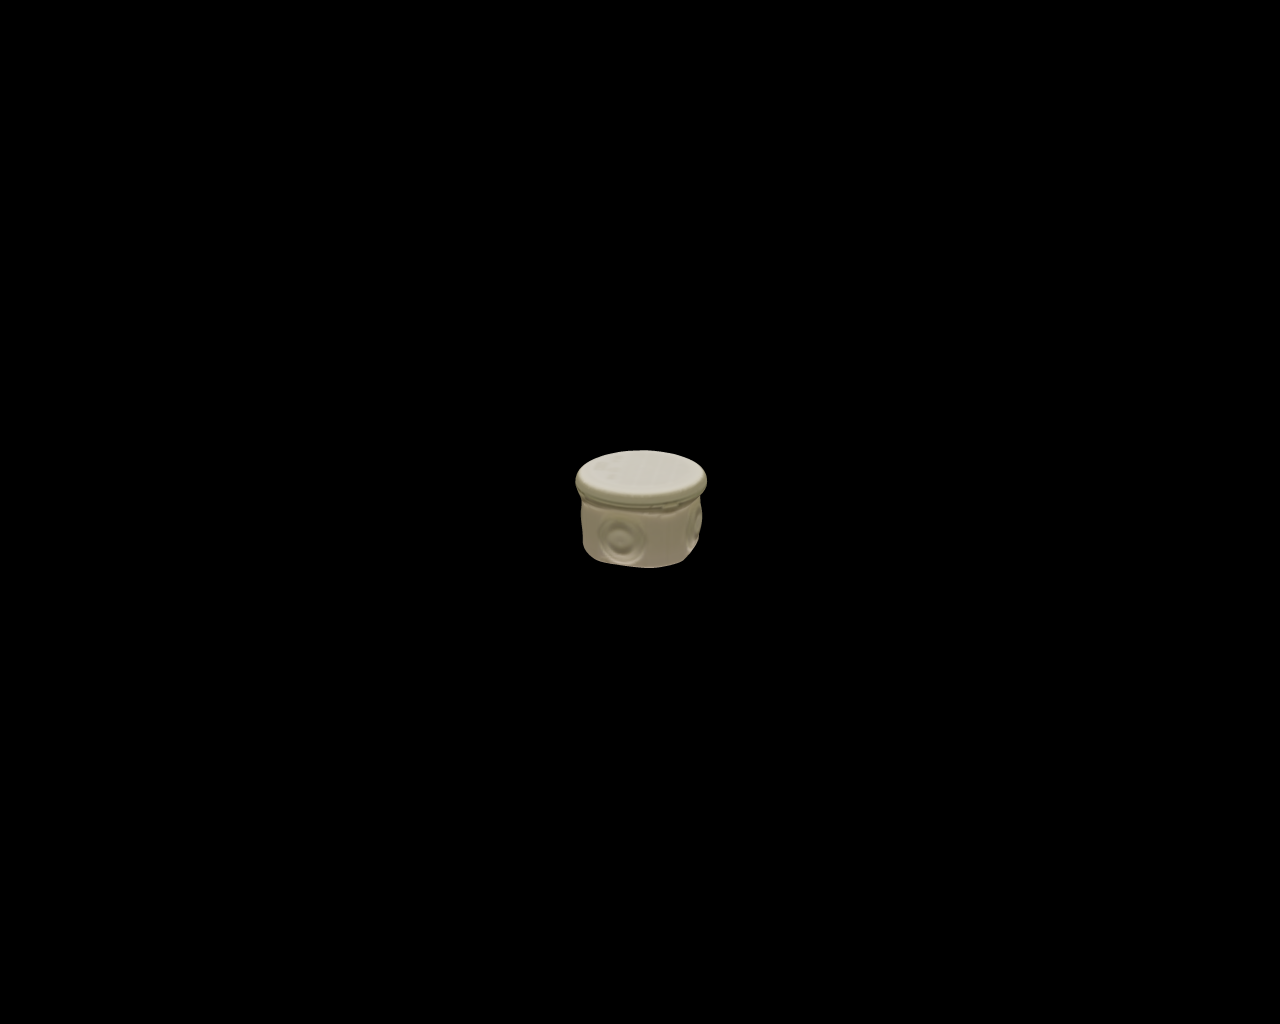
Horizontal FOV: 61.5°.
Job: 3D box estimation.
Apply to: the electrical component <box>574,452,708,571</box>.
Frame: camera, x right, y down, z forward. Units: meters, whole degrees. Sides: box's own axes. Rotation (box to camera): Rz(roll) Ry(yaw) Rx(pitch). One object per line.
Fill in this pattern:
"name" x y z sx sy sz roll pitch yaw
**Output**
"electrical component" 0.001 -0.003 0.650 0.080 0.050 0.080 0 23 0
